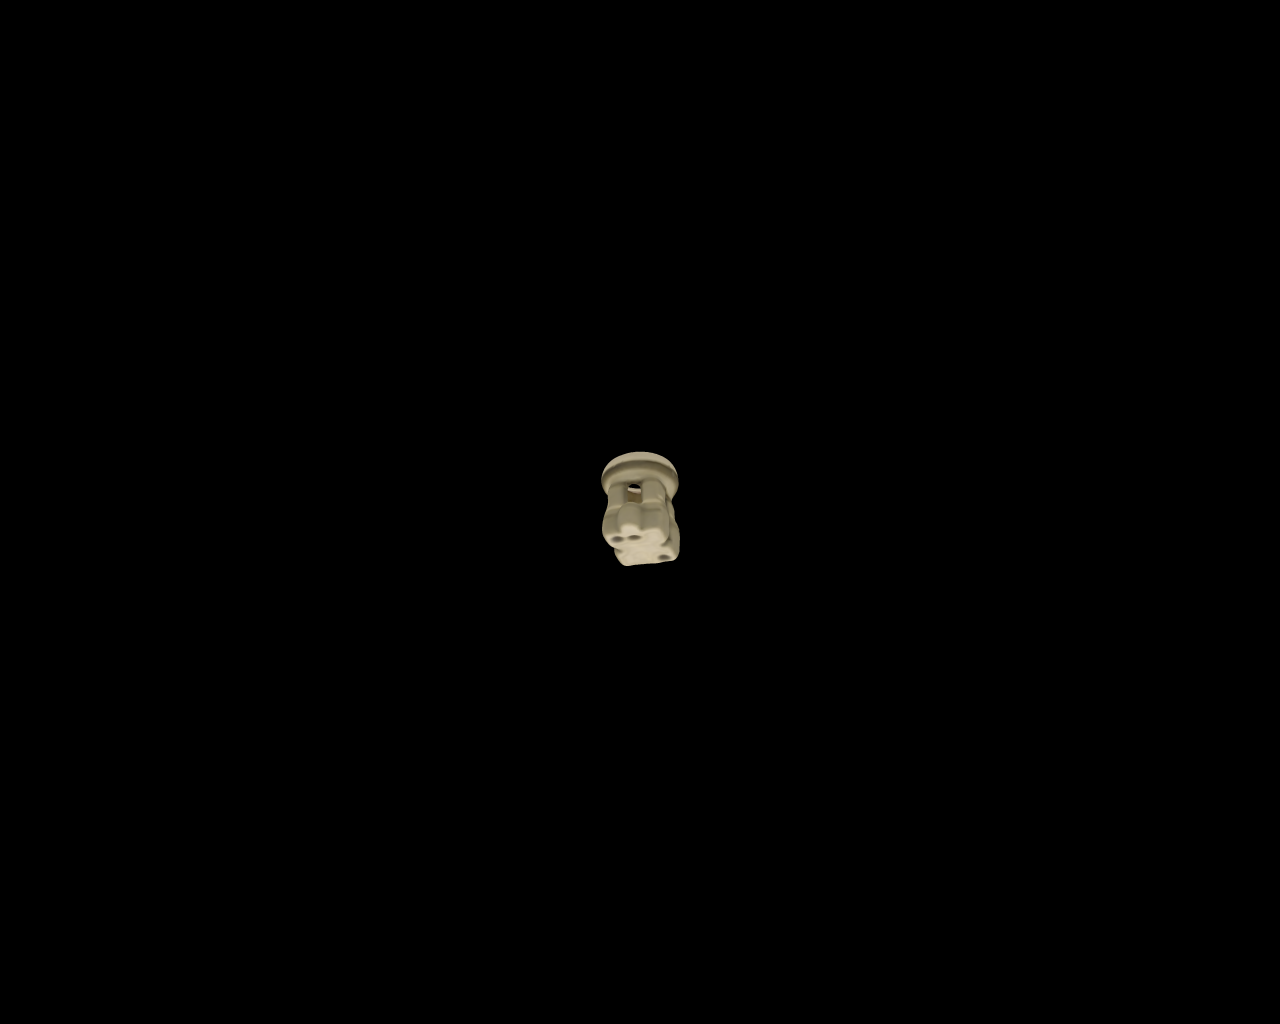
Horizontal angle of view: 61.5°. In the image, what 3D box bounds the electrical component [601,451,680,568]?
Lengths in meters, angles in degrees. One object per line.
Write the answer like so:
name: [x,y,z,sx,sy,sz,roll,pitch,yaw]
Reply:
electrical component: [0.001,-0.003,0.650,0.048,0.055,0.066,-8,-31,13]
